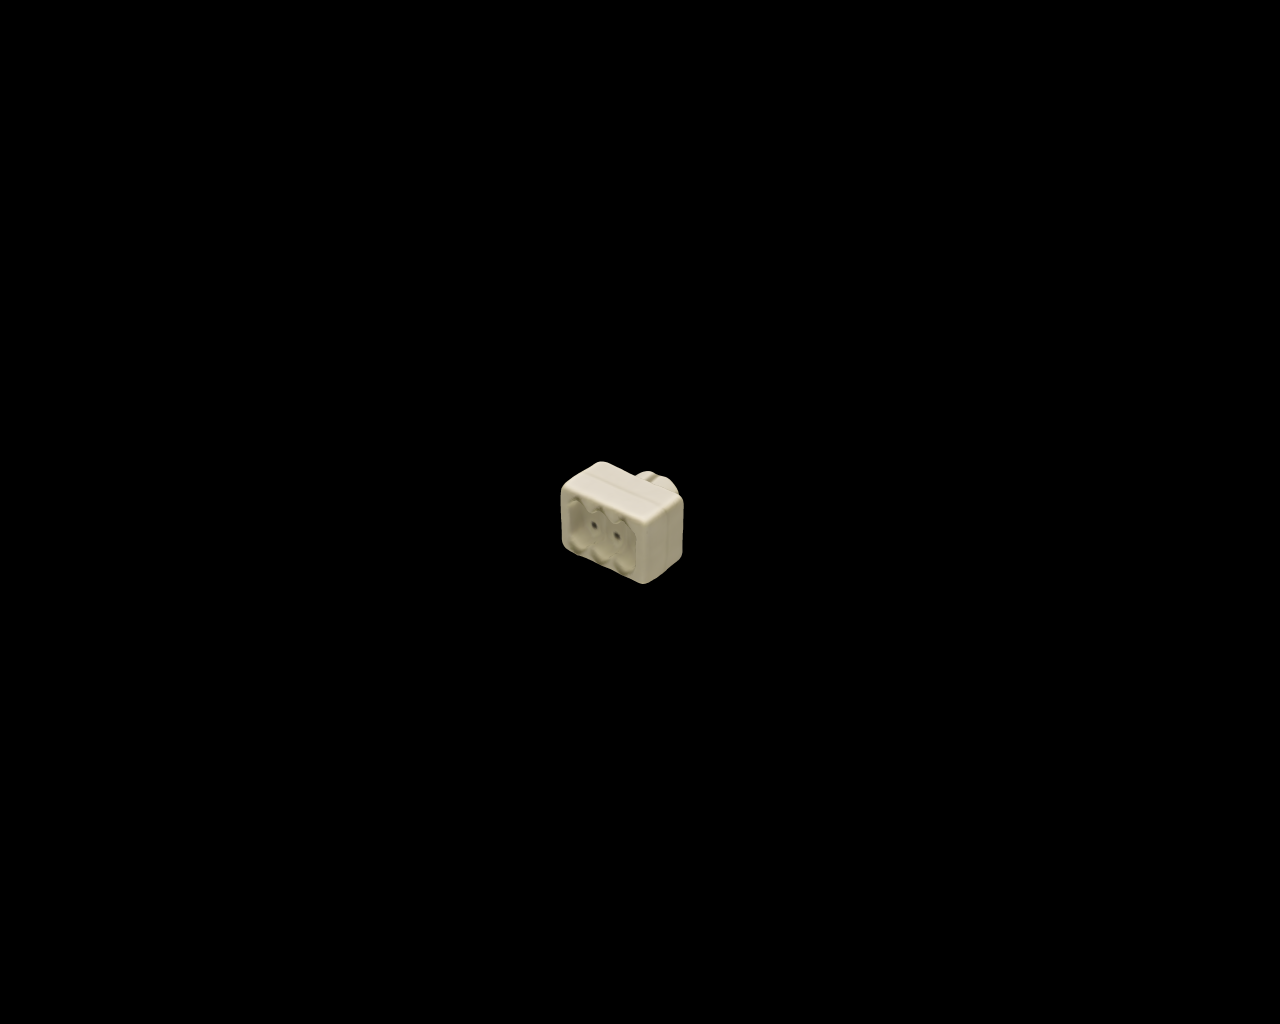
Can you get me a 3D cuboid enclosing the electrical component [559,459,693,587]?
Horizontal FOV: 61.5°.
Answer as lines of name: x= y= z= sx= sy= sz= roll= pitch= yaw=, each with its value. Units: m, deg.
electrical component: x=0.001 y=-0.003 z=0.650 sx=0.066 sy=0.047 sz=0.077 roll=24 pitch=41 yaw=31
